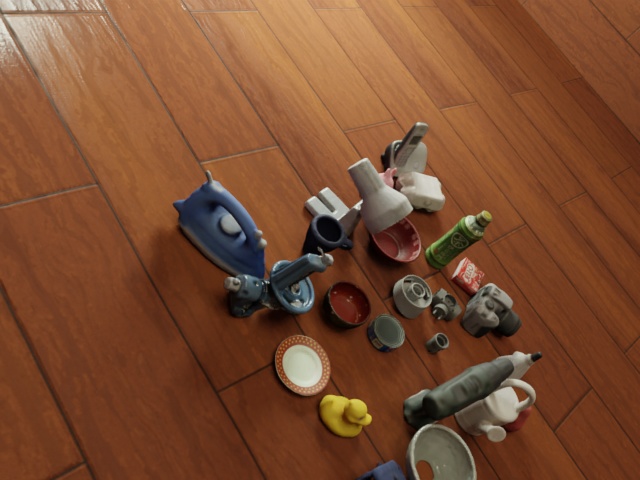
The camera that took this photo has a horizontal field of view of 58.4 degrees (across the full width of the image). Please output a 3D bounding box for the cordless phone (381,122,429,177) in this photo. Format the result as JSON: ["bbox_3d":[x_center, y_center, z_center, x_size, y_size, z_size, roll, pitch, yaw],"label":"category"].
[{"bbox_3d":[0.277,-0.267,1.664,0.148,0.184,0.094,-7,63,-36],"label":"cordless phone"}]

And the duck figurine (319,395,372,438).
[{"bbox_3d":[0.056,0.347,1.156,0.104,0.086,0.077,36,46,-6],"label":"duck figurine"}]

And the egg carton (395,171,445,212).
[{"bbox_3d":[0.291,-0.138,1.662,0.151,0.069,0.107,10,54,-28],"label":"egg carton"}]

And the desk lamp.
[{"bbox_3d":[0.097,-0.088,1.401,0.203,0.213,0.118,46,46,4],"label":"desk lamp"}]

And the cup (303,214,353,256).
[{"bbox_3d":[0.013,0.005,1.363,0.118,0.094,0.092,29,48,-12],"label":"cup"}]

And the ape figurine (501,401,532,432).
[{"bbox_3d":[0.471,0.415,1.374,0.078,0.092,0.076,17,51,-23],"label":"ape figurine"}]

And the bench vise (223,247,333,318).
[{"bbox_3d":[-0.077,0.095,1.155,0.208,0.219,0.121,-12,66,-38],"label":"bench vise"}]

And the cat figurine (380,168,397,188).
[{"bbox_3d":[0.172,-0.156,1.564,0.067,0.117,0.128,45,46,2],"label":"cat figurine"}]

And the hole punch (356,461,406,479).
[{"bbox_3d":[0.135,0.485,1.106,0.101,0.091,0.108,-9,65,-37],"label":"hole punch"}]

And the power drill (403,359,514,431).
[{"bbox_3d":[0.284,0.333,1.230,0.230,0.208,0.075,-15,68,-39],"label":"power drill"}]

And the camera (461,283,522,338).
[{"bbox_3d":[0.467,0.199,1.517,0.137,0.100,0.143,41,46,-1],"label":"camera"}]

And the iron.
[{"bbox_3d":[-0.185,-0.026,1.224,0.258,0.141,0.119,45,46,3],"label":"iron"}]

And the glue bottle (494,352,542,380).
[{"bbox_3d":[0.475,0.309,1.396,0.037,0.173,0.078,18,51,-22],"label":"glue bottle"}]

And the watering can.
[{"bbox_3d":[0.399,0.373,1.286,0.101,0.193,0.173,19,51,-21],"label":"watering can"}]

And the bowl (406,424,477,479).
[{"bbox_3d":[0.238,0.476,1.191,0.168,0.074,0.167,17,51,-22],"label":"bowl"}]
